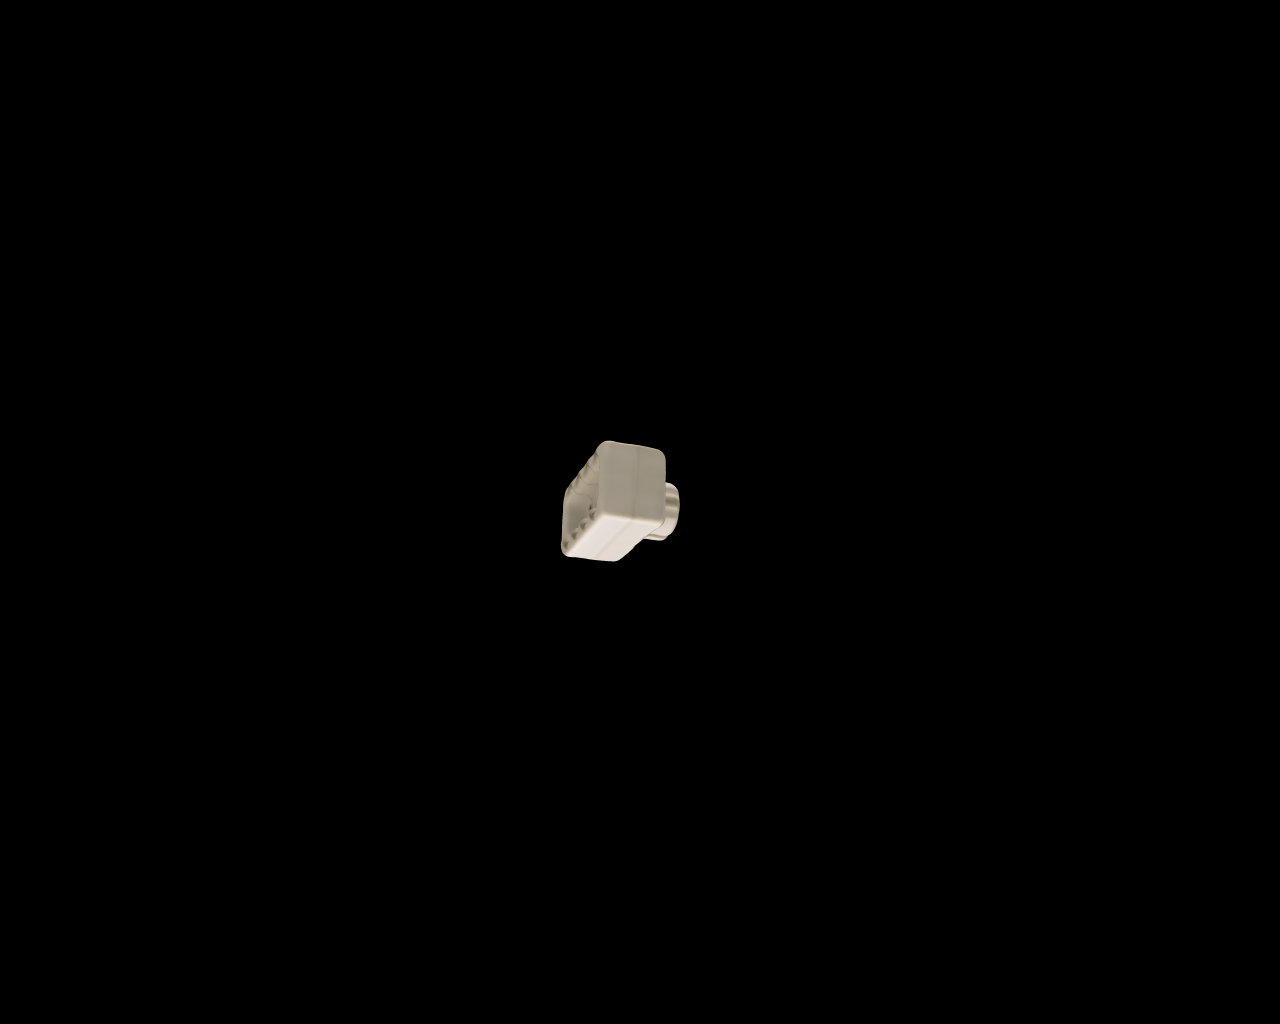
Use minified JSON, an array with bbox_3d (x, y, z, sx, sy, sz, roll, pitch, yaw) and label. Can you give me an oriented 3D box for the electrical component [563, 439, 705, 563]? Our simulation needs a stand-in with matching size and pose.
[{"bbox_3d":[0.001,-0.003,0.650,0.076,0.047,0.083,7,-21,-18],"label":"electrical component"}]
